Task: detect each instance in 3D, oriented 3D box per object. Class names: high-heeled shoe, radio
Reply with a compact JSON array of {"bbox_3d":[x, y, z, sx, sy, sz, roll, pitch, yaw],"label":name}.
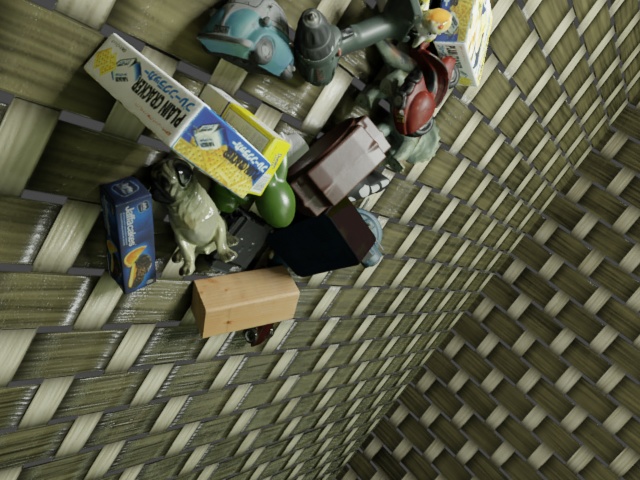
[{"bbox_3d":[0.083,-0.106,1.202,0.145,0.086,0.248,-53,167,-8],"label":"high-heeled shoe"},{"bbox_3d":[-0.002,-0.003,1.090,0.230,0.131,0.073,-17,-153,54],"label":"radio"}]

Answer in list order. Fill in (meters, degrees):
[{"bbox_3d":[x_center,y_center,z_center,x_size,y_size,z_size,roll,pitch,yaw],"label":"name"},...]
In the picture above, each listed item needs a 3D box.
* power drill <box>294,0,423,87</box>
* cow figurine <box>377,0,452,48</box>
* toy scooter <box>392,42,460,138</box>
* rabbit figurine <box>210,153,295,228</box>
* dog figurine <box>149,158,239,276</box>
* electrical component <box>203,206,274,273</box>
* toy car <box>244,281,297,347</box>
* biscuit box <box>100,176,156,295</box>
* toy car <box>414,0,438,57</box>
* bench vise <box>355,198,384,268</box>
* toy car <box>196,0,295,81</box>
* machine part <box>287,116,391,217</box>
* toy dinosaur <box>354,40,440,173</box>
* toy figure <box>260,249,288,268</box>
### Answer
[{"bbox_3d":[0.054,-0.326,0.845,0.207,0.086,0.232,-33,178,-8],"label":"power drill"},{"bbox_3d":[0.159,-0.384,0.928,0.068,0.167,0.098,-25,149,-13],"label":"cow figurine"},{"bbox_3d":[0.187,-0.288,0.990,0.184,0.075,0.135,-55,140,-10],"label":"toy scooter"},{"bbox_3d":[-0.097,-0.101,0.928,0.121,0.170,0.159,-24,144,-37],"label":"rabbit figurine"},{"bbox_3d":[-0.222,-0.058,0.915,0.121,0.172,0.190,-23,112,-17],"label":"dog figurine"},{"bbox_3d":[-0.171,0.002,1.069,0.134,0.058,0.114,-52,148,7],"label":"electrical component"},{"bbox_3d":[-0.127,0.176,1.340,0.089,0.053,0.202,-8,129,-63],"label":"toy car"},{"bbox_3d":[-0.310,-0.005,0.874,0.063,0.059,0.202,-25,143,-35],"label":"biscuit box"},{"bbox_3d":[0.206,-0.426,1.050,0.073,0.056,0.201,-61,152,-13],"label":"toy car"},{"bbox_3d":[0.057,-0.041,1.240,0.129,0.223,0.240,-51,-179,15],"label":"bench vise"},{"bbox_3d":[-0.091,-0.298,0.775,0.161,0.109,0.102,-3,111,-62],"label":"toy car"},{"bbox_3d":[0.018,-0.141,1.014,0.201,0.201,0.087,-45,106,-7],"label":"machine part"},{"bbox_3d":[0.176,-0.290,1.129,0.192,0.131,0.404,-46,148,-31],"label":"toy dinosaur"},{"bbox_3d":[-0.101,0.062,1.233,0.154,0.064,0.058,-55,-173,22],"label":"toy figure"}]
